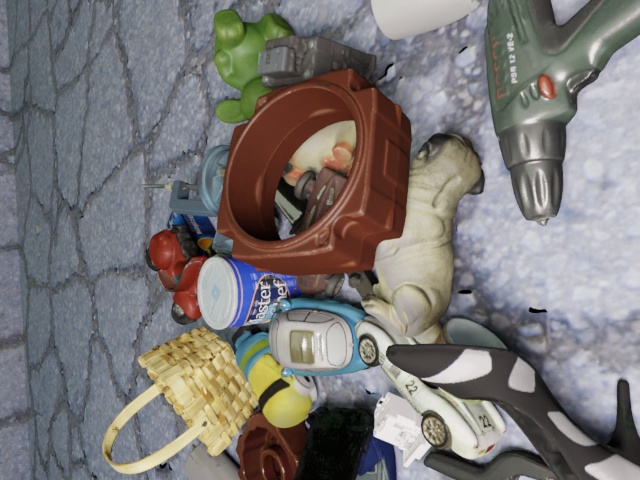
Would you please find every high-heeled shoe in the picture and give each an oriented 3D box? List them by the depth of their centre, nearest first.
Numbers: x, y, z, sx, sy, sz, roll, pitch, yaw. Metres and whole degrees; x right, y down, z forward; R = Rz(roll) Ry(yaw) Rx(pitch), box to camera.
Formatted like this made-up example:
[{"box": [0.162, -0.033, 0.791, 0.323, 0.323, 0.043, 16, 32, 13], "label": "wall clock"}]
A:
[{"box": [0.169, 0.172, 0.455, 0.086, 0.249, 0.145, 97, -177, -73], "label": "high-heeled shoe"}]

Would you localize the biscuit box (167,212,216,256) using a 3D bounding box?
[{"box": [-0.223, 0.017, 1.007, 0.203, 0.063, 0.059, 54, 127, 34], "label": "biscuit box"}]

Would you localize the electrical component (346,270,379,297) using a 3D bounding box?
[{"box": [0.057, 0.052, 0.682, 0.021, 0.094, 0.063, -31, 99, 16], "label": "electrical component"}]

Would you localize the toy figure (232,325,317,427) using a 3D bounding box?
[{"box": [-0.074, 0.203, 0.818, 0.180, 0.082, 0.089, 38, 103, 40], "label": "toy figure"}]

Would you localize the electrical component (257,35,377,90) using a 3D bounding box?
[{"box": [-0.012, -0.224, 0.705, 0.115, 0.134, 0.058, 12, 98, 51], "label": "electrical component"}]

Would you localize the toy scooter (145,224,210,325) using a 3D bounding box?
[{"box": [-0.229, 0.040, 0.911, 0.135, 0.075, 0.184, -48, 59, 36], "label": "toy scooter"}]

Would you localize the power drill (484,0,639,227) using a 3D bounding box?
[{"box": [0.241, -0.148, 0.463, 0.207, 0.086, 0.232, -30, 65, 54], "label": "power drill"}]

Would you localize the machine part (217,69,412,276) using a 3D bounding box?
[{"box": [-0.011, -0.068, 0.573, 0.202, 0.087, 0.201, -6, 70, 38], "label": "machine part"}]

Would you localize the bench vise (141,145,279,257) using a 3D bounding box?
[{"box": [-0.170, -0.061, 0.887, 0.241, 0.128, 0.223, 6, 87, 32], "label": "bench vise"}]

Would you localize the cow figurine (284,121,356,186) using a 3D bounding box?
[{"box": [-0.009, -0.137, 0.728, 0.195, 0.085, 0.127, 6, 51, 37], "label": "cow figurine"}]

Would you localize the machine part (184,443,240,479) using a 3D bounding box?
[{"box": [-0.165, 0.426, 0.931, 0.243, 0.079, 0.079, 24, 108, 48], "label": "machine part"}]

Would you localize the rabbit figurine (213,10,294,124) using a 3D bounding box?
[{"box": [-0.109, -0.242, 0.828, 0.159, 0.121, 0.170, -49, 52, 46], "label": "rabbit figurine"}]

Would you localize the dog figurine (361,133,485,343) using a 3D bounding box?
[{"box": [0.126, 0.000, 0.586, 0.172, 0.121, 0.190, 47, 111, -1], "label": "dog figurine"}]

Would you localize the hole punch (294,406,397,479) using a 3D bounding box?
[{"box": [0.041, 0.283, 0.698, 0.142, 0.092, 0.116, -21, 44, 50], "label": "hole punch"}]

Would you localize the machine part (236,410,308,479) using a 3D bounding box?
[{"box": [-0.061, 0.350, 0.827, 0.180, 0.056, 0.179, 3, 93, 49], "label": "machine part"}]

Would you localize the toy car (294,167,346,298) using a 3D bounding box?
[{"box": [-0.001, -0.002, 0.704, 0.089, 0.053, 0.202, 32, 136, 19], "label": "toy car"}]

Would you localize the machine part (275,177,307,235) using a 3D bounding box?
[{"box": [-0.040, -0.055, 0.788, 0.139, 0.039, 0.084, 50, 134, 7], "label": "machine part"}]

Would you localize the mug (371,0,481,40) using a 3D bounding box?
[{"box": [0.115, -0.276, 0.586, 0.107, 0.109, 0.080, 2, 81, 37], "label": "mug"}]

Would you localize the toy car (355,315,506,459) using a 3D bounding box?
[{"box": [0.116, 0.153, 0.603, 0.202, 0.073, 0.056, 48, 128, 37], "label": "toy car"}]

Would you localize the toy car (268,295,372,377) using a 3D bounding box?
[{"box": [-0.007, 0.132, 0.699, 0.162, 0.103, 0.109, 1, 93, 27], "label": "toy car"}]
